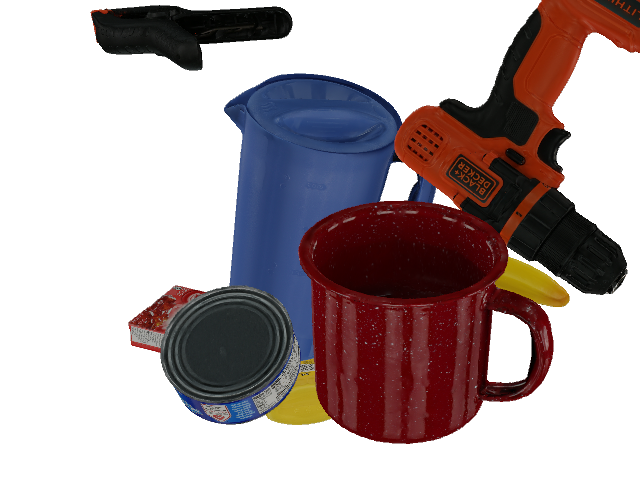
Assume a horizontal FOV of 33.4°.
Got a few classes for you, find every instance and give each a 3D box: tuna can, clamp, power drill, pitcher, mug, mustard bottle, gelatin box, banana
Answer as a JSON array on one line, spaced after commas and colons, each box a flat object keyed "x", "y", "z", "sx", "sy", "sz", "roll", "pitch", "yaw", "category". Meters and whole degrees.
[{"x": -0.056, "y": 0.073, "z": 0.681, "sx": 0.086, "sy": 0.086, "sz": 0.034, "roll": 0, "pitch": -37, "yaw": 13, "category": "tuna can"}, {"x": -0.110, "y": -0.168, "z": 0.848, "sx": 0.172, "sy": 0.039, "sz": 0.120, "roll": 20, "pitch": 29, "yaw": 41, "category": "clamp"}, {"x": 0.166, "y": -0.080, "z": 0.712, "sx": 0.184, "sy": 0.188, "sz": 0.057, "roll": 38, "pitch": 13, "yaw": 14, "category": "power drill"}, {"x": -0.005, "y": -0.011, "z": 0.941, "sx": 0.144, "sy": 0.243, "sz": 0.149, "roll": -14, "pitch": 42, "yaw": -31, "category": "pitcher"}, {"x": 0.048, "y": 0.040, "z": 0.487, "sx": 0.117, "sy": 0.081, "sz": 0.093, "roll": 11, "pitch": 31, "yaw": 22, "category": "mug"}, {"x": -0.031, "y": 0.136, "z": 1.258, "sx": 0.096, "sy": 0.058, "sz": 0.192, "roll": -7, "pitch": 31, "yaw": -8, "category": "mustard bottle"}, {"x": -0.136, "y": 0.080, "z": 1.067, "sx": 0.073, "sy": 0.030, "sz": 0.089, "roll": 11, "pitch": 29, "yaw": 25, "category": "gelatin box"}, {"x": 0.156, "y": 0.035, "z": 1.099, "sx": 0.198, "sy": 0.037, "sz": 0.069, "roll": 7, "pitch": 37, "yaw": 10, "category": "banana"}]
